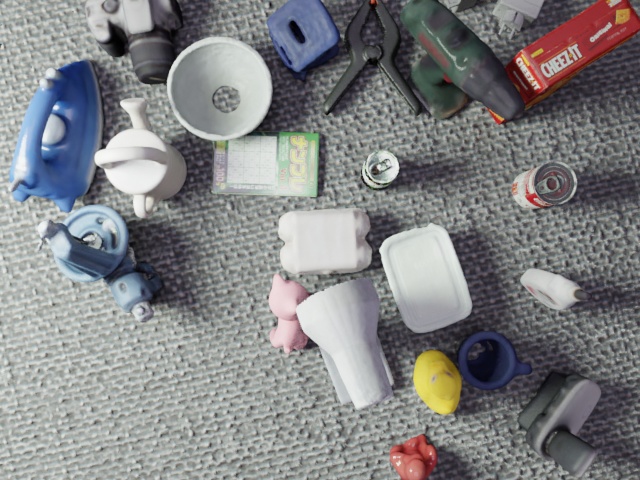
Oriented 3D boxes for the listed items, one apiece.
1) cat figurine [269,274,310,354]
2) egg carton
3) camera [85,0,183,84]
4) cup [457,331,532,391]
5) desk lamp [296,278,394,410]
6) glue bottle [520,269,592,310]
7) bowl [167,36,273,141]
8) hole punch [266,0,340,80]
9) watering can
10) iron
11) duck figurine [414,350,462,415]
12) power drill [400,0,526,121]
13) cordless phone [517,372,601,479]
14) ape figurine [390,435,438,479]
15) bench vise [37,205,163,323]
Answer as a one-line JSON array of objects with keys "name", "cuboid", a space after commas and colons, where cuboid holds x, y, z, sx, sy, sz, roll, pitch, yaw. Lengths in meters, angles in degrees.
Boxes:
[{"name": "cat figurine", "cuboid": [-0.048, 0.117, 0.906, 0.067, 0.117, 0.128, 2, 89, -1]}, {"name": "egg carton", "cuboid": [0.009, 0.003, 0.934, 0.150, 0.069, 0.107, -4, 89, -1]}, {"name": "camera", "cuboid": [-0.292, -0.325, 0.920, 0.143, 0.100, 0.137, -11, 89, -1]}, {"name": "cup", "cuboid": [0.271, 0.190, 0.922, 0.117, 0.095, 0.092, 12, 89, 0]}, {"name": "desk lamp", "cuboid": [0.050, 0.159, 0.859, 0.118, 0.213, 0.203, -22, 89, -1]}, {"name": "glue bottle", "cuboid": [0.373, 0.079, 0.887, 0.078, 0.173, 0.037, 38, 89, 0]}, {"name": "bowl", "cuboid": [-0.157, -0.238, 0.934, 0.167, 0.074, 0.167, 0, 89, -1]}, {"name": "hole punch", "cuboid": [-0.027, -0.333, 0.930, 0.101, 0.091, 0.109, -31, 89, -1]}, {"name": "watering can", "cuboid": [-0.276, -0.125, 0.870, 0.101, 0.194, 0.173, -25, 89, -1]}, {"name": "iron", "cuboid": [-0.420, -0.180, 0.895, 0.118, 0.141, 0.258, 12, 89, 0]}, {"name": "duck figurine", "cuboid": [0.196, 0.235, 0.924, 0.077, 0.086, 0.105, -16, 89, -1]}, {"name": "power drill", "cuboid": [0.204, -0.256, 0.873, 0.075, 0.208, 0.230, -40, 89, -1]}, {"name": "cordless phone", "cuboid": [0.395, 0.286, 0.876, 0.094, 0.185, 0.148, 33, 88, 0]}, {"name": "ape figurine", "cuboid": [0.151, 0.359, 0.917, 0.078, 0.092, 0.076, 15, 89, 0]}, {"name": "bench vise", "cuboid": [-0.318, 0.026, 0.853, 0.207, 0.219, 0.121, 36, 89, 0]}]
